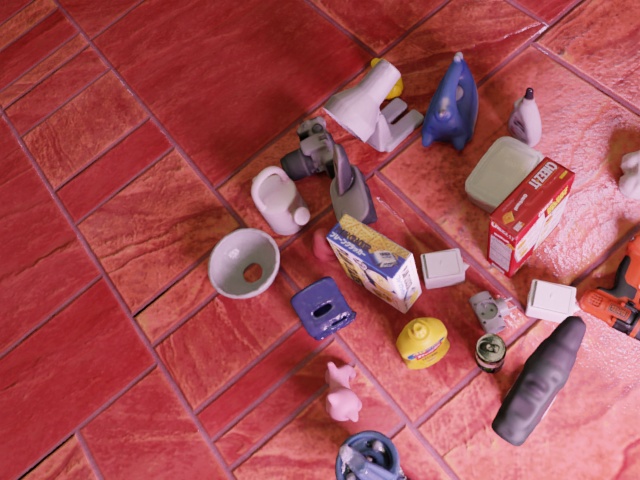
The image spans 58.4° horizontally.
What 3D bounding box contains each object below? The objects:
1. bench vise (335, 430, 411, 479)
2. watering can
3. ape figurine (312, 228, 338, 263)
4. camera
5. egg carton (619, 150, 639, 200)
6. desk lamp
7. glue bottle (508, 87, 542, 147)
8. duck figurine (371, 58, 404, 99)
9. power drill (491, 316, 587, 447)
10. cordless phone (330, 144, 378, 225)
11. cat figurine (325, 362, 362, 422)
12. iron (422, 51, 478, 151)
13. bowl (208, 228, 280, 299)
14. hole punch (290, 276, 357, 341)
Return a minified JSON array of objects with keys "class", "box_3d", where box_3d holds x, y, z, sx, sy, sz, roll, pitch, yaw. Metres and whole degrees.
[{"class":"bench vise","box_3d":[0.110,0.399,0.975,0.206,0.220,0.121,18,72,22]},{"class":"watering can","box_3d":[-0.089,-0.092,1.265,0.172,0.194,0.101,16,71,21]},{"class":"ape figurine","box_3d":[0.012,0.004,1.253,0.076,0.092,0.077,-39,63,-5]},{"class":"camera","box_3d":[-0.030,-0.209,1.355,0.137,0.101,0.143,-24,62,3]},{"class":"egg carton","box_3d":[0.682,-0.124,1.149,0.150,0.069,0.107,8,68,18]},{"class":"desk lamp","box_3d":[0.121,-0.293,1.290,0.203,0.214,0.117,-43,63,-7]},{"class":"glue bottle","box_3d":[0.439,-0.269,1.219,0.037,0.173,0.078,-38,62,-4]},{"class":"duck figurine","box_3d":[0.159,-0.402,1.402,0.077,0.086,0.104,-33,62,-1]},{"class":"power drill","box_3d":[0.372,0.248,0.982,0.075,0.209,0.230,31,77,25]},{"class":"cordless phone","box_3d":[0.059,-0.111,1.240,0.094,0.185,0.147,-21,63,5]},{"class":"cat figurine","box_3d":[0.038,0.294,1.100,0.067,0.118,0.127,-18,63,6]},{"class":"iron","box_3d":[0.302,-0.338,1.305,0.118,0.142,0.258,9,69,18]},{"class":"bowl","box_3d":[-0.161,0.061,1.281,0.167,0.075,0.167,-6,65,12]},{"class":"hole punch","box_3d":[0.008,0.143,1.191,0.108,0.091,0.101,-31,62,-1]}]
